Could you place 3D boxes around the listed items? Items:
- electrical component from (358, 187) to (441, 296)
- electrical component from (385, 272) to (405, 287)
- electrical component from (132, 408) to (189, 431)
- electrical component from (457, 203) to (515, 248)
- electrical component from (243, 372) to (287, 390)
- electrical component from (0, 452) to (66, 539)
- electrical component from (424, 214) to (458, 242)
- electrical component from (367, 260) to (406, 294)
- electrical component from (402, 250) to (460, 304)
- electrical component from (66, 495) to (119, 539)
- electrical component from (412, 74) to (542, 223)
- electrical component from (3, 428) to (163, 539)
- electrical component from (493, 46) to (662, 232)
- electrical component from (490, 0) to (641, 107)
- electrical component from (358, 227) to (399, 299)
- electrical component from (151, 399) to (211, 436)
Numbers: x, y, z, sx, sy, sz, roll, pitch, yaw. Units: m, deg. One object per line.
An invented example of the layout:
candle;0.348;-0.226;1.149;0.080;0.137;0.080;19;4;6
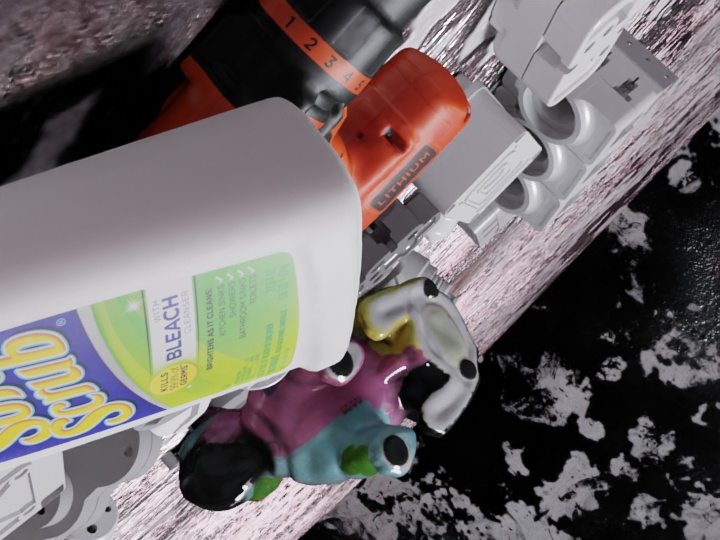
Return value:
electrical component;0.003;-0.028;0.676;0.078;0.057;0.058;-43;169;-5
electrical component;0.003;0.018;0.858;0.055;0.055;0.047;-48;165;18
electrical component;-0.087;0.019;0.522;0.108;0.060;0.108;-42;169;-10
electrical component;0.107;-0.061;0.942;0.056;0.050;0.089;-44;169;2
electrical component;-0.069;0.043;0.688;0.078;0.058;0.057;-39;165;-22
electrical component;-0.186;0.094;0.460;0.109;0.056;0.108;-38;168;-27
electrical component;0.069;-0.053;0.878;0.035;0.035;0.061;-32;161;-47
electrical component;0.000;0.000;0.806;0.062;0.043;0.043;-41;169;-5
electrical component;0.051;0.008;0.944;0.040;0.078;0.040;-57;171;-14
electrical component;-0.200;0.185;0.776;0.045;0.045;0.055;-35;165;-38
electrical component;0.072;-0.080;0.728;0.078;0.057;0.113;-46;169;10
electrical component;-0.180;0.127;0.612;0.138;0.052;0.074;-44;169;3
electrical component;0.141;-0.104;0.799;0.062;0.089;0.150;-39;168;-27
electrical component;0.118;-0.149;0.631;0.054;0.059;0.095;-40;168;-21
electrical component;-0.003;-0.014;0.731;0.055;0.047;0.055;-42;169;-10
electrical component;-0.102;0.054;0.609;0.057;0.058;0.078;-42;169;6
